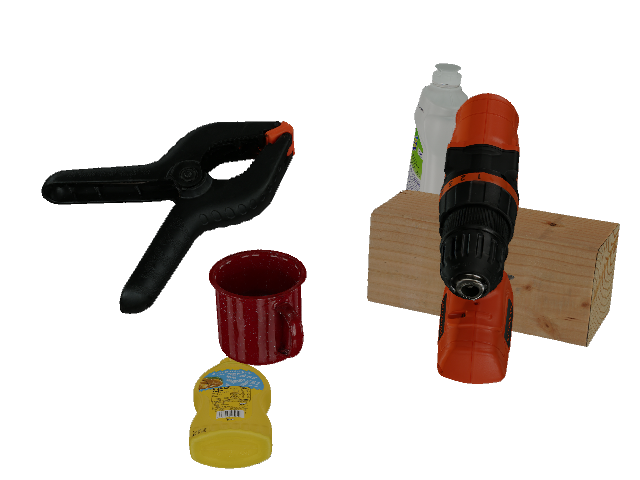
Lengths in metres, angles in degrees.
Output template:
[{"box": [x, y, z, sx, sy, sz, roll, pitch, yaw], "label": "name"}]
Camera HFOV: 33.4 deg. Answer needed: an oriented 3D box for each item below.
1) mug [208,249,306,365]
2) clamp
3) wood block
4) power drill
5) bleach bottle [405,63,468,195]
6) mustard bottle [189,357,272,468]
[{"box": [-0.052, 0.071, 1.020, 0.093, 0.081, 0.117, -20, 34, -32], "label": "mug"}, {"box": [-0.098, -0.037, 0.716, 0.171, 0.120, 0.039, -37, -20, -25], "label": "clamp"}, {"box": [0.155, 0.020, 0.973, 0.206, 0.090, 0.090, 11, 21, 25], "label": "wood block"}, {"box": [0.113, 0.016, 0.761, 0.057, 0.188, 0.184, 6, 45, 10], "label": "power drill"}, {"box": [0.130, -0.069, 1.189, 0.068, 0.251, 0.102, -1, 25, -11], "label": "bleach bottle"}, {"box": [-0.108, 0.199, 1.308, 0.096, 0.058, 0.191, -2, 27, -2], "label": "mustard bottle"}]
